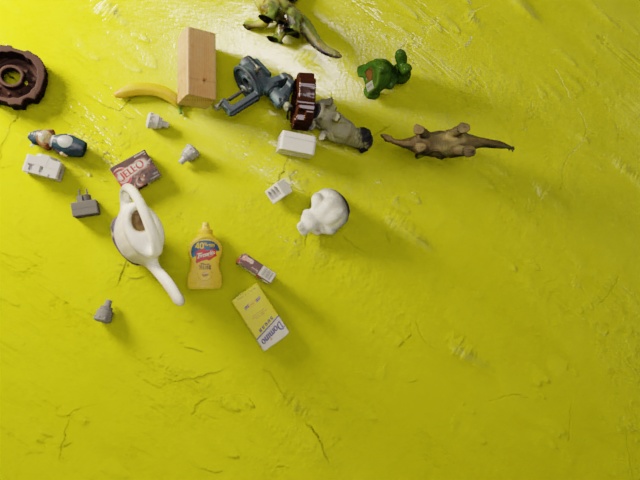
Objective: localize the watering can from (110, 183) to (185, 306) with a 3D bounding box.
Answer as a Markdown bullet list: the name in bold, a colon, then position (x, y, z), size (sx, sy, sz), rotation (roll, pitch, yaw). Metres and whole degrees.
- **watering can**: position (-0.462, 0.023, 1.367), size (0.105, 0.222, 0.348), rotation (-21, 90, -34)

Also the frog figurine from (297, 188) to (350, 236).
- **frog figurine**: position (0.005, -0.078, 1.556), size (0.161, 0.123, 0.135), rotation (-25, 110, -27)

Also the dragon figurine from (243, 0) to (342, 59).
- **dragon figurine**: position (-0.095, -0.738, 1.628), size (0.409, 0.121, 0.246), rotation (20, 71, -13)
